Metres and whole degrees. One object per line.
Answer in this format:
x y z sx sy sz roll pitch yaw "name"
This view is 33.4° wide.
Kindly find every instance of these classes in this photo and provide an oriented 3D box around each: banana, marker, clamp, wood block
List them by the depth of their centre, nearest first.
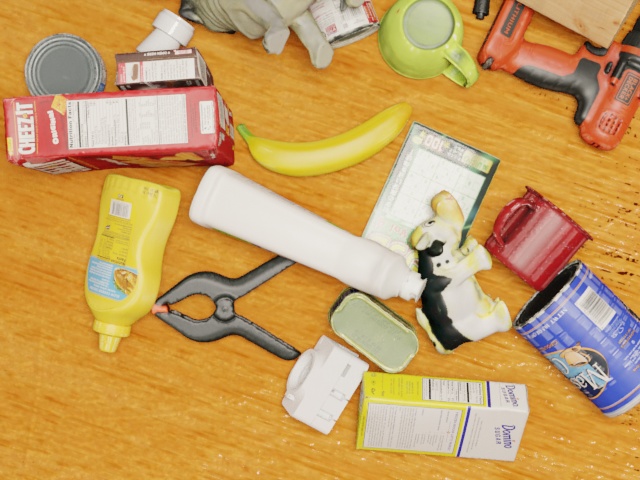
0.238 -0.301 1.101 0.206 0.090 0.090 31 61 10 "wood block"
0.007 -0.108 1.180 0.198 0.037 0.069 -7 91 1 "banana"
0.186 -0.305 1.183 0.020 0.020 0.121 8 91 1 "marker"
-0.098 0.084 1.184 0.171 0.039 0.120 -9 87 0 "clamp"

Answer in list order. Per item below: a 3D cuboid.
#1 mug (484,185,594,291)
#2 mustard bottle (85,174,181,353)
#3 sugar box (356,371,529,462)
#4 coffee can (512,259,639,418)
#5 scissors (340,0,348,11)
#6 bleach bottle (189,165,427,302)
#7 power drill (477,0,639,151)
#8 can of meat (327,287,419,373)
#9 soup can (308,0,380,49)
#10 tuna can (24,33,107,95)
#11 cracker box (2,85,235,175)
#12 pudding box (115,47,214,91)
0.225 -0.004 1.143 0.081 0.117 0.093 -51 46 6 "mug"
-0.212 0.028 1.165 0.096 0.058 0.191 14 92 36 "mustard bottle"
0.130 0.191 1.156 0.176 0.048 0.093 3 134 -2 "sugar box"
0.292 0.105 1.144 0.140 0.103 0.103 44 91 0 "coffee can"
0.062 -0.344 1.126 0.096 0.016 0.202 -4 88 0 "scissors"
-0.007 0.001 1.128 0.251 0.102 0.068 25 93 13 "bleach bottle"
0.281 -0.214 1.163 0.187 0.057 0.184 27 87 2 "power drill"
0.058 0.097 1.158 0.102 0.084 0.057 37 91 0 "can of meat"
0.017 -0.267 1.162 0.068 0.068 0.102 -21 91 1 "soup can"
-0.281 -0.184 1.186 0.086 0.034 0.086 0 91 1 "tuna can"
-0.203 -0.111 1.121 0.213 0.164 0.072 -4 89 1 "cracker box"
-0.164 -0.170 1.144 0.090 0.113 0.039 -5 80 2 "pudding box"
